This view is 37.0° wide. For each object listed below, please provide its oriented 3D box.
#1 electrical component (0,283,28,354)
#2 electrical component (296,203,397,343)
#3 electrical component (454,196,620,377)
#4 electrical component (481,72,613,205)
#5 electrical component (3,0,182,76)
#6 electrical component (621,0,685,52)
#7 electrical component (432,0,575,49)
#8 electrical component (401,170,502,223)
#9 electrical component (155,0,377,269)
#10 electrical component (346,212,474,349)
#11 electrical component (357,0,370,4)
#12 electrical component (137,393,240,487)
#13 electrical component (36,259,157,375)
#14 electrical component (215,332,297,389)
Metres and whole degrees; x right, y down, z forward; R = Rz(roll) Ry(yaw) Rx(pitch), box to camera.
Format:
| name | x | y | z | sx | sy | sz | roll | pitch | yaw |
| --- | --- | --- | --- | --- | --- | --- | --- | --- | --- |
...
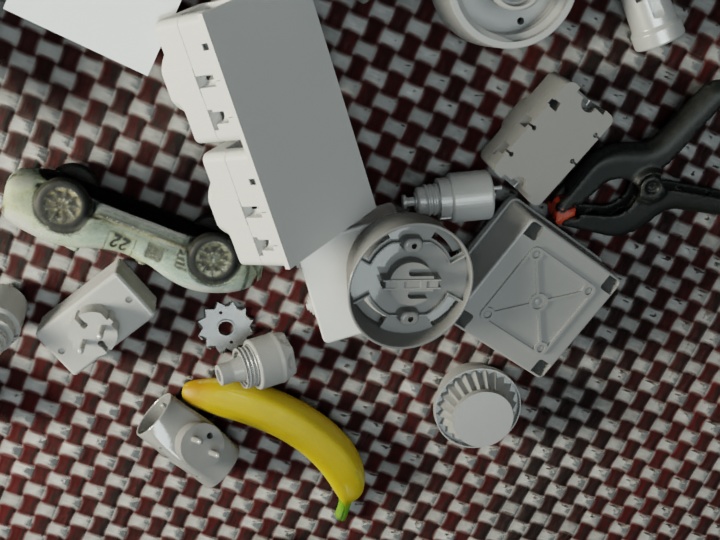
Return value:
| name | x | y | z | sx | sy | sz | roll | pitch | yaw |
| --- | --- | --- | --- | --- | --- | --- | --- | --- | --- |
| electrical component | -0.283 | 0.044 | 0.831 | 0.040 | 0.078 | 0.040 | -2 | 125 | -3 |
| electrical component | 0.000 | 0.000 | 0.867 | 0.100 | 0.048 | 0.099 | -16 | 111 | -2 |
| electrical component | 0.135 | 0.015 | 0.879 | 0.109 | 0.056 | 0.108 | 32 | 103 | -26 |
| electrical component | 0.144 | -0.105 | 0.845 | 0.050 | 0.055 | 0.089 | 37 | 101 | -18 |
| electrical component | -0.158 | -0.247 | 0.750 | 0.105 | 0.060 | 0.186 | 24 | 105 | -15 |
| electrical component | 0.225 | -0.198 | 0.833 | 0.040 | 0.040 | 0.046 | -25 | 105 | 1 |
| electrical component | 0.110 | -0.216 | 0.798 | 0.108 | 0.060 | 0.108 | -3 | 110 | -7 |
| electrical component | 0.073 | -0.058 | 0.860 | 0.078 | 0.040 | 0.040 | -6 | 110 | -6 |
| electrical component | -0.067 | -0.108 | 0.783 | 0.105 | 0.060 | 0.186 | -38 | 118 | -42 |
| electrical component | 0.036 | 0.006 | 0.811 | 0.099 | 0.064 | 0.099 | -3 | 110 | -7 |
| electrical component | 0.001 | -0.249 | 0.775 | 0.059 | 0.053 | 0.095 | 28 | 103 | -16 |
| electrical component | -0.136 | 0.142 | 0.885 | 0.077 | 0.079 | 0.043 | 42 | 72 | -19 |
| electrical component | -0.207 | 0.043 | 0.839 | 0.083 | 0.075 | 0.047 | -37 | 110 | 6 |
| electrical component | -0.087 | 0.077 | 0.879 | 0.062 | 0.043 | 0.043 | -16 | 112 | -23 |
